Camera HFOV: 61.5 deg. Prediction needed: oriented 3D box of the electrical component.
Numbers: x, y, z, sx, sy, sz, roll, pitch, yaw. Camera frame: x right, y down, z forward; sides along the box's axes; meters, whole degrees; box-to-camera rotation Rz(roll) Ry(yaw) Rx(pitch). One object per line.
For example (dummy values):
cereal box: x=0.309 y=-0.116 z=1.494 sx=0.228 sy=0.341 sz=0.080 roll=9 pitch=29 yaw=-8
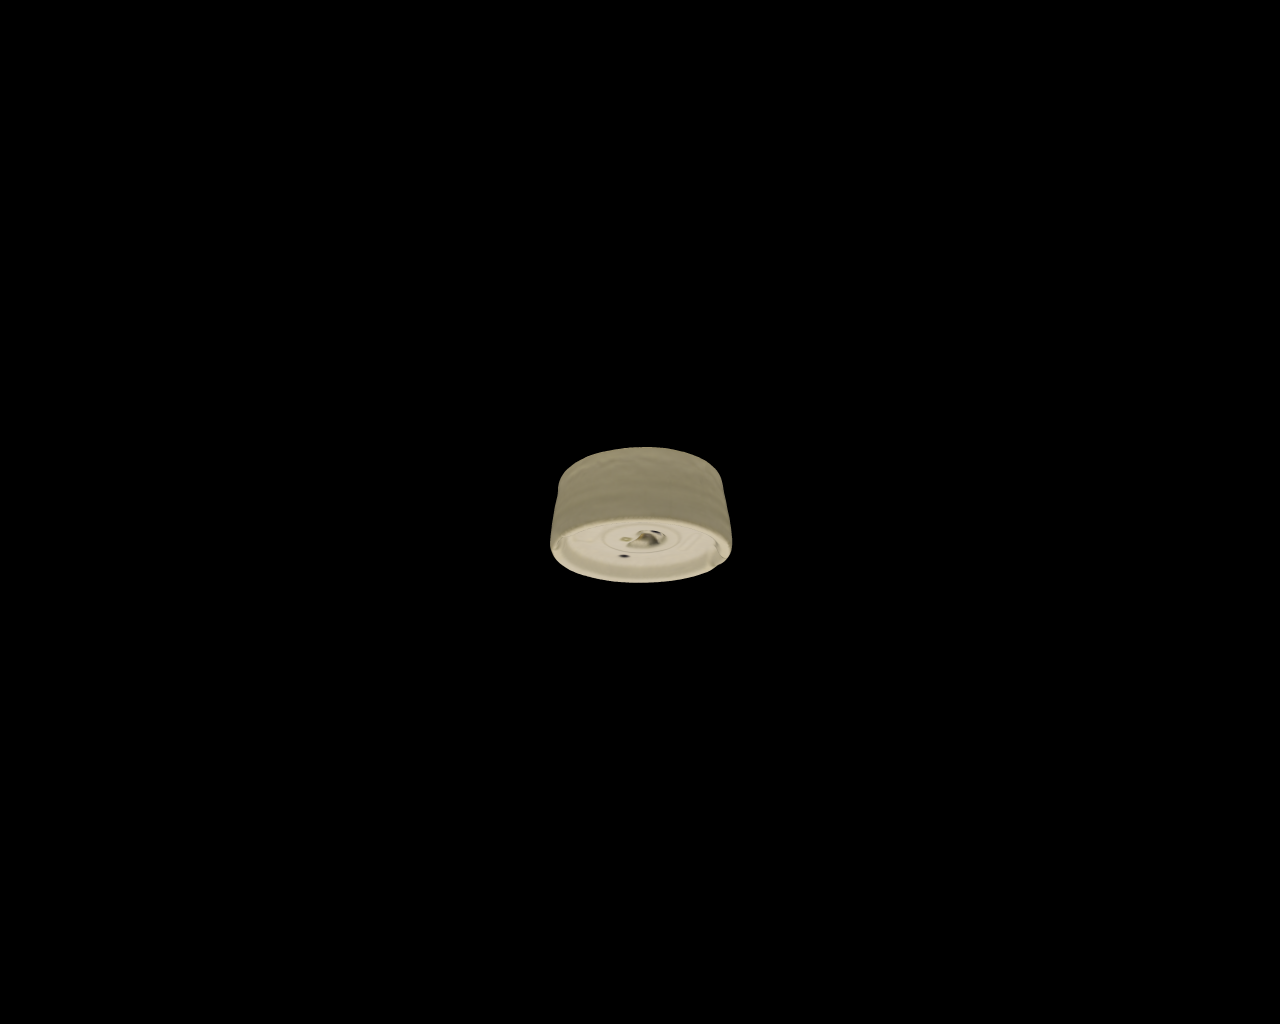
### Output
electrical component: x=0.001 y=-0.003 z=0.650 sx=0.108 sy=0.060 sz=0.108 roll=0 pitch=-23 yaw=0
